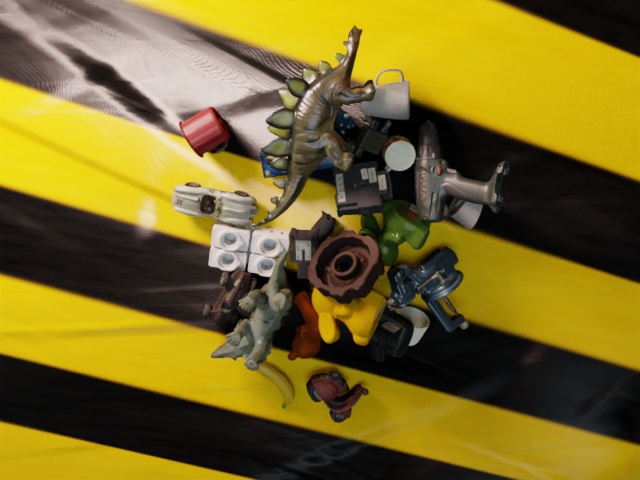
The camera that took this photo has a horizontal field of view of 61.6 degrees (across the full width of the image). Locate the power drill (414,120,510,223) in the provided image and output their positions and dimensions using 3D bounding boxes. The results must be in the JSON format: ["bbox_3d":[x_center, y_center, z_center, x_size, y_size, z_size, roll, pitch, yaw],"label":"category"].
[{"bbox_3d":[0.308,-0.147,1.195,0.208,0.086,0.231,9,96,23],"label":"power drill"}]

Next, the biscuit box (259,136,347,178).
[{"bbox_3d":[-0.035,-0.192,1.236,0.203,0.059,0.062,-9,114,2],"label":"biscuit box"}]

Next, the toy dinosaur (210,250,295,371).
[{"bbox_3d":[-0.132,0.178,1.338,0.131,0.192,0.404,33,108,2],"label":"toy dinosaur"}]

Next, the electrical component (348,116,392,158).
[{"bbox_3d":[0.110,-0.238,1.231,0.078,0.045,0.102,5,121,-35],"label":"electrical component"}]

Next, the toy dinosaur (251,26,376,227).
[{"bbox_3d":[-0.017,-0.223,1.141,0.199,0.105,0.470,19,103,-3],"label":"toy dinosaur"}]

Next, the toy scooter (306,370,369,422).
[{"bbox_3d":[0.056,0.428,1.510,0.135,0.075,0.183,-32,115,13],"label":"toy scooter"}]

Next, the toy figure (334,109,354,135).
[{"bbox_3d":[0.002,-0.281,1.198,0.154,0.064,0.057,10,79,-10],"label":"toy figure"}]

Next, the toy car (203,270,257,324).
[{"bbox_3d":[-0.229,0.149,1.360,0.089,0.053,0.202,19,132,-19],"label":"toy car"}]

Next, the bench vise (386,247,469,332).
[{"bbox_3d":[0.283,0.143,1.343,0.223,0.129,0.240,-41,103,-18],"label":"bench vise"}]

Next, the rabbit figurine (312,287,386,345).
[{"bbox_3d":[0.056,0.168,1.281,0.173,0.122,0.162,25,90,12],"label":"rabbit figurine"}]

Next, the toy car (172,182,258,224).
[{"bbox_3d":[-0.250,-0.086,1.281,0.202,0.056,0.073,10,114,-5],"label":"toy car"}]

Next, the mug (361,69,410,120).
[{"bbox_3d":[0.143,-0.315,1.175,0.107,0.081,0.109,-1,118,10],"label":"mug"}]

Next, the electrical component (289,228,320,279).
[{"bbox_3d":[-0.036,0.032,1.307,0.075,0.048,0.119,-1,114,7],"label":"electrical component"}]

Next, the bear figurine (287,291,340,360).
[{"bbox_3d":[-0.025,0.226,1.411,0.120,0.132,0.195,-10,152,-32],"label":"bear figurine"}]

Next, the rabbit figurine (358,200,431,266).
[{"bbox_3d":[0.169,-0.005,1.299,0.159,0.121,0.170,22,127,-7],"label":"rabbit figurine"}]

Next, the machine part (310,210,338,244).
[{"bbox_3d":[-0.003,-0.004,1.335,0.084,0.039,0.138,27,113,-3],"label":"machine part"}]

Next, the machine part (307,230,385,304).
[{"bbox_3d":[0.061,0.062,1.239,0.179,0.179,0.056,-26,139,10],"label":"machine part"}]

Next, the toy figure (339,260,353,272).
[{"bbox_3d":[0.083,0.109,1.359,0.082,0.089,0.180,7,117,1],"label":"toy figure"}]

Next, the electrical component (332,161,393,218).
[{"bbox_3d":[0.099,-0.117,1.243,0.134,0.058,0.115,-5,74,7],"label":"electrical component"}]

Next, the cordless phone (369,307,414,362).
[{"bbox_3d":[0.171,0.270,1.407,0.089,0.147,0.184,-33,133,-32],"label":"cordless phone"}]
